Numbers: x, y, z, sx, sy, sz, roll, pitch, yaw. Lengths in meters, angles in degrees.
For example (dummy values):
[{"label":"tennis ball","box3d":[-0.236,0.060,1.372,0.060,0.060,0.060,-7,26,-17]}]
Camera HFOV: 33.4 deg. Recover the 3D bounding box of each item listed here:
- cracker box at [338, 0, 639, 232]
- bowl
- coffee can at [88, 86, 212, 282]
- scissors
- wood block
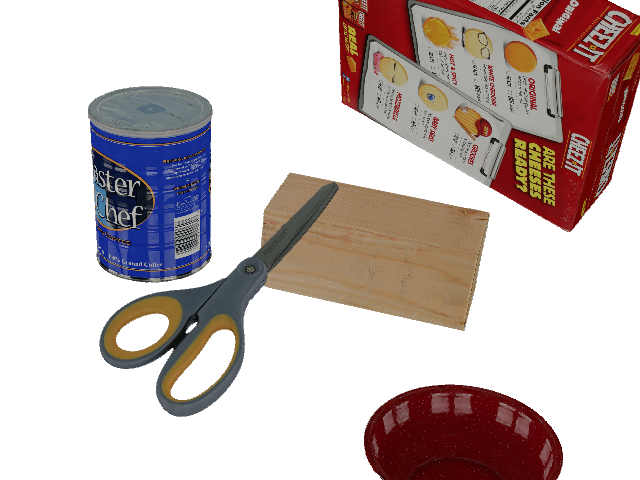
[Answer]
[{"label":"cracker box","box3d":[0.114,-0.124,0.760,0.214,0.072,0.164,32,-28,23]},{"label":"bowl","box3d":[0.116,0.188,0.883,0.162,0.055,0.162,0,29,0]},{"label":"coffee can","box3d":[-0.144,-0.050,0.919,0.103,0.140,0.103,2,28,-1]},{"label":"scissors","box3d":[-0.064,0.023,0.663,0.096,0.016,0.201,12,48,14]},{"label":"wood block","box3d":[0.052,0.009,1.048,0.206,0.090,0.090,12,30,10]}]
